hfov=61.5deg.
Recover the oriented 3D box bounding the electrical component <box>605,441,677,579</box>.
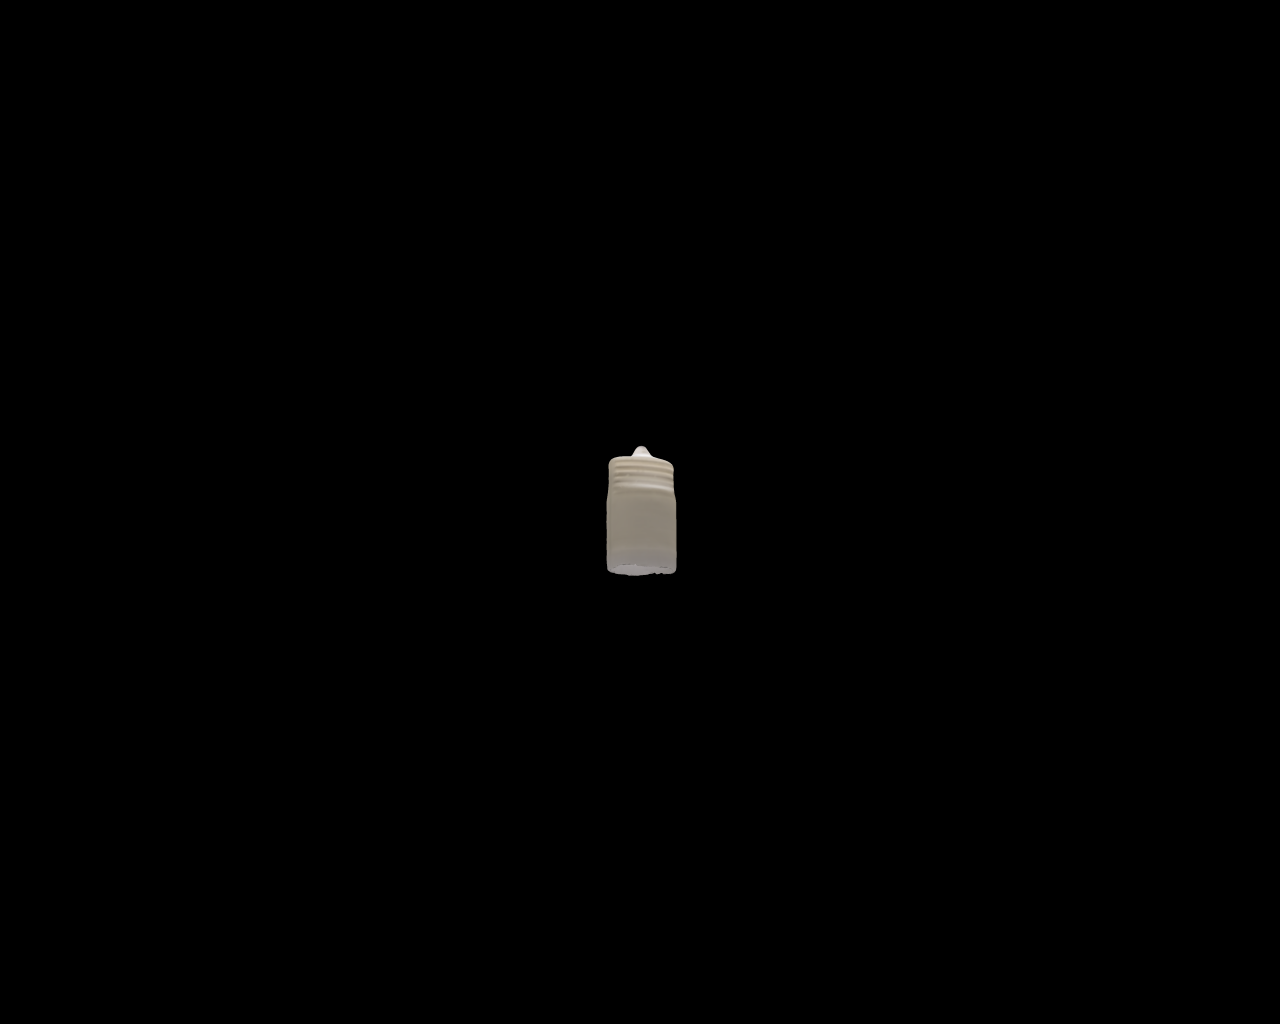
[{"bbox_3d":[0.001,-0.003,0.650,0.043,0.081,0.043,0,-12,0],"label":"electrical component"}]
